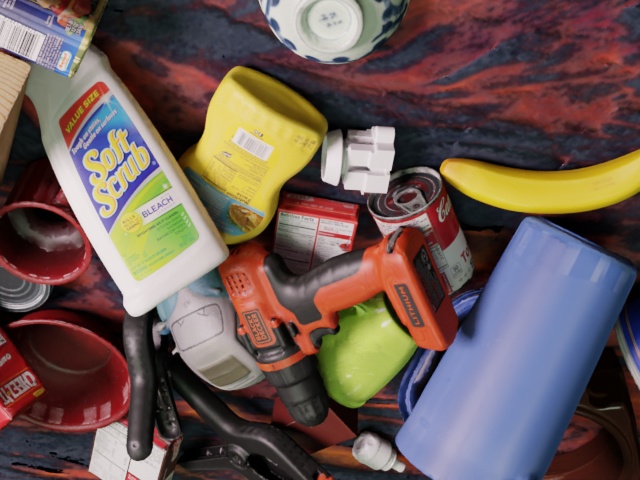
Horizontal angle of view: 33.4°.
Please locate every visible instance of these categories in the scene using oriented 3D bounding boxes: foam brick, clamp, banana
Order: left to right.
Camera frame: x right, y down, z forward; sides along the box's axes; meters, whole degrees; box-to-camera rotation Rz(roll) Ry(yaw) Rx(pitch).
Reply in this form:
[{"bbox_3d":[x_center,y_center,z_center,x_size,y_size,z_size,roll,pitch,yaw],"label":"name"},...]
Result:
[{"bbox_3d":[-0.168,0.129,1.033,0.039,0.120,0.171,-9,97,3],"label":"clamp"},{"bbox_3d":[-0.082,0.208,1.106,0.210,0.036,0.164,15,133,32],"label":"clamp"},{"bbox_3d":[-0.006,0.185,1.117,0.078,0.051,0.053,-25,121,23],"label":"foam brick"},{"bbox_3d":[0.205,-0.054,0.914,0.198,0.037,0.069,-9,112,12],"label":"banana"}]

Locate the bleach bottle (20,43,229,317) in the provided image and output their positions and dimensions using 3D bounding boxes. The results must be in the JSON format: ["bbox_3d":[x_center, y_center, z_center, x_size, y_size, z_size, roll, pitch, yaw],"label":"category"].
[{"bbox_3d":[-0.180,-0.067,0.877,0.102,0.068,0.251,-34,98,-9],"label":"bleach bottle"}]

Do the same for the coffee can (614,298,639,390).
[{"bbox_3d":[0.351,0.082,0.964,0.140,0.102,0.102,-26,122,24],"label":"coffee can"}]

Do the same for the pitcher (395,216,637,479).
[{"bbox_3d":[0.169,0.102,0.943,0.149,0.145,0.243,26,97,6],"label":"pitcher"}]

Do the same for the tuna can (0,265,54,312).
[{"bbox_3d":[-0.297,0.029,1.029,0.086,0.033,0.086,3,129,3],"label":"tuna can"}]

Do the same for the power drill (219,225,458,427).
[{"bbox_3d":[0.020,0.074,0.926,0.188,0.057,0.184,-15,111,26],"label":"power drill"}]

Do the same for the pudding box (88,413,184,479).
[{"bbox_3d":[-0.203,0.232,1.165,0.090,0.039,0.114,30,128,13],"label":"pudding box"}]

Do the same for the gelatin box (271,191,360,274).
[{"bbox_3d":[-0.006,0.001,0.981,0.073,0.030,0.089,10,129,-1],"label":"gelatin box"}]

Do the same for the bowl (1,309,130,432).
[{"bbox_3d":[-0.262,0.123,1.089,0.162,0.055,0.162,3,129,3],"label":"bowl"}]

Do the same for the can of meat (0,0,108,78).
[{"bbox_3d":[-0.211,-0.177,0.812,0.084,0.102,0.058,23,127,-16],"label":"can of meat"}]

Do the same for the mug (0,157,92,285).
[{"bbox_3d":[-0.234,-0.028,0.946,0.093,0.081,0.117,26,127,-15],"label":"mug"}]

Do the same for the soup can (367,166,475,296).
[{"bbox_3d":[0.091,-0.005,0.942,0.069,0.068,0.102,-15,126,17],"label":"soup can"}]

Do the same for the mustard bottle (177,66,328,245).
[{"bbox_3d":[-0.077,-0.052,0.925,0.096,0.058,0.192,30,126,-6],"label":"mustard bottle"}]

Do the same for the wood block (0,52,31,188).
[{"bbox_3d":[-0.304,-0.072,0.863,0.090,0.090,0.206,23,152,-12],"label":"wood block"}]

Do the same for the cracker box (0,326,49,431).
[{"bbox_3d":[-0.386,0.110,1.031,0.164,0.072,0.213,-37,91,30],"label":"cracker box"}]
